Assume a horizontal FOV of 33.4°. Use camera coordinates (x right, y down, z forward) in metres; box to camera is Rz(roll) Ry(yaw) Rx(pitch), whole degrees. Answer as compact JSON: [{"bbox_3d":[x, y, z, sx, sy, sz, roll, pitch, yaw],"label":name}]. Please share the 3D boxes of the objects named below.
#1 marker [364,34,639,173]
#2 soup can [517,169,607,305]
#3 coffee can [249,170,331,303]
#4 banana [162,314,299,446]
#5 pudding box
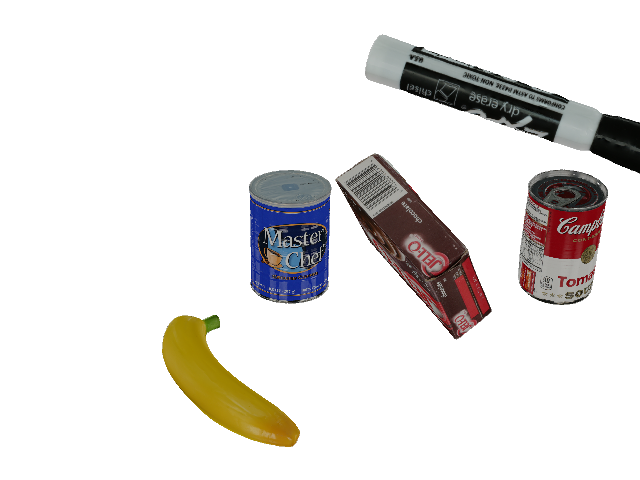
[{"bbox_3d":[0.076,-0.053,0.415,0.121,0.020,0.020,21,5,13],"label":"marker"},{"bbox_3d":[0.214,-0.002,0.950,0.068,0.102,0.068,0,32,0],"label":"soup can"},{"bbox_3d":[-0.039,-0.006,1.357,0.103,0.140,0.103,1,27,-1],"label":"coffee can"},{"bbox_3d":[-0.083,0.104,0.848,0.069,0.037,0.198,-9,29,-22],"label":"banana"},{"bbox_3d":[0.065,0.004,0.738,0.039,0.114,0.090,-35,-35,-3],"label":"pudding box"}]
